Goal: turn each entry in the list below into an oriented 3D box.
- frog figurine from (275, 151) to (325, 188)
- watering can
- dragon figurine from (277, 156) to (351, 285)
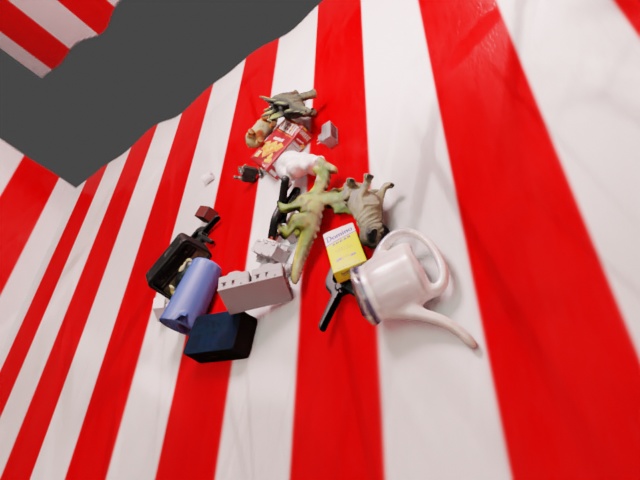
[{"bbox_3d":[-0.068,-0.253,1.727,0.157,0.122,0.140,-25,11,43],"label":"frog figurine"},{"bbox_3d":[0.191,0.121,1.151,0.223,0.102,0.356,-28,48,12],"label":"watering can"},{"bbox_3d":[0.005,-0.077,1.528,0.241,0.120,0.420,-23,53,20],"label":"dragon figurine"}]
